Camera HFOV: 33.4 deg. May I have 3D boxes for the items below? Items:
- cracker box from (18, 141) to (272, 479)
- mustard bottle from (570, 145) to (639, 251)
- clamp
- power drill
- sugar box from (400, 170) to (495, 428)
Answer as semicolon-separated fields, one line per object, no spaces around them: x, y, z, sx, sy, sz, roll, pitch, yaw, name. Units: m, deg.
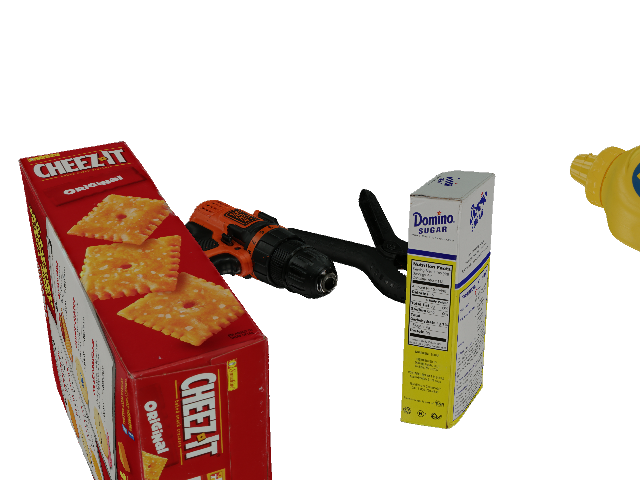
-0.095;0.065;0.568;0.072;0.164;0.214;-13;34;-21;cracker box
0.238;-0.018;0.662;0.096;0.058;0.192;-29;38;-32;mustard bottle
0.067;0.021;1.249;0.164;0.036;0.210;-22;51;-39;clamp
-0.103;0.030;0.912;0.187;0.057;0.185;-21;30;-35;power drill
0.095;0.042;0.796;0.048;0.176;0.093;5;16;23;sugar box
